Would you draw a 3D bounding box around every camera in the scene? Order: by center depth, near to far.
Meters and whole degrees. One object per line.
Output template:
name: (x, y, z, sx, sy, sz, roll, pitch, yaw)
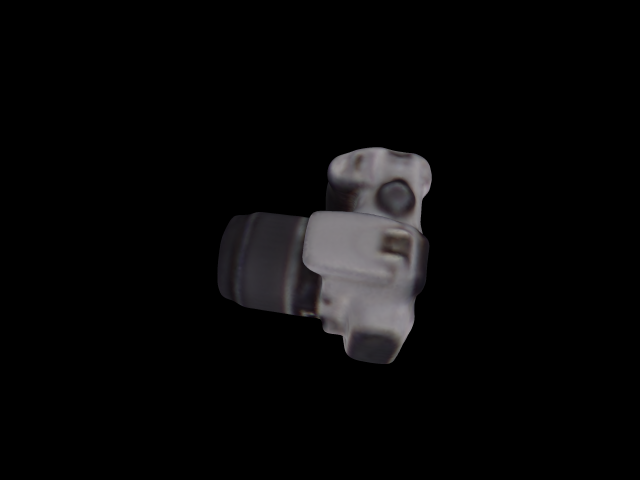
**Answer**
camera: (0.004, 0.001, 0.400, 0.136, 0.101, 0.143, 8, 66, 4)
